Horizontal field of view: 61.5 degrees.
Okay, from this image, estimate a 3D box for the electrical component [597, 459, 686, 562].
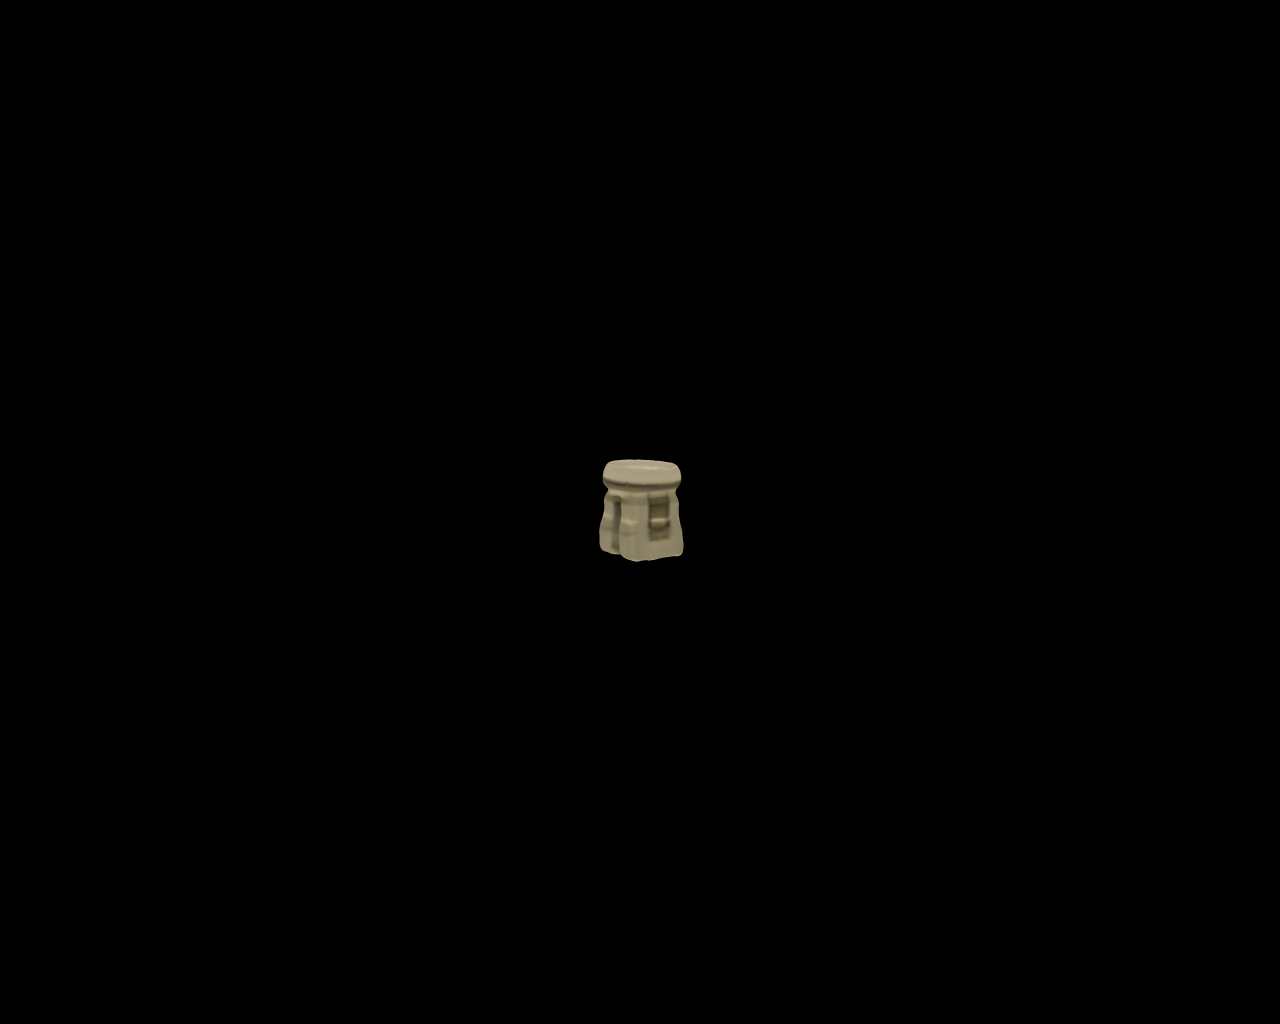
[{"bbox_3d":[0.001,-0.003,0.650,0.048,0.055,0.066,-6,11,-31],"label":"electrical component"}]
